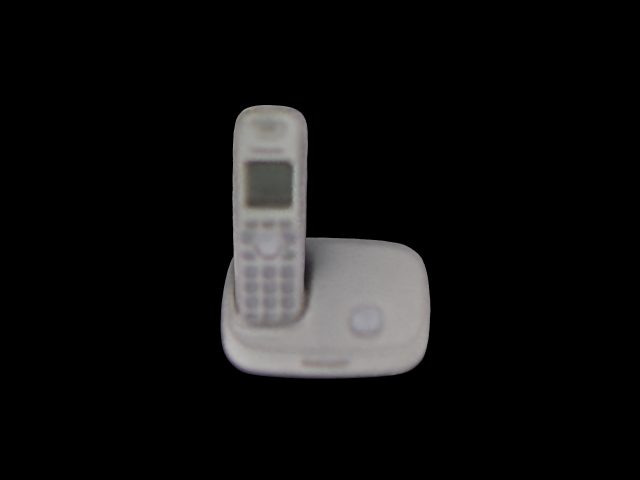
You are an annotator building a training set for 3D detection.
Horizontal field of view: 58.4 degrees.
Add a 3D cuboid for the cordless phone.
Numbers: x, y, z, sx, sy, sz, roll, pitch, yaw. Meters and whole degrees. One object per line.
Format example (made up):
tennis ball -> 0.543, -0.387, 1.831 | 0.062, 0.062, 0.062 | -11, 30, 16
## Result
cordless phone -> 0.004, 0.001, 0.400 | 0.147, 0.185, 0.094 | 0, 17, 0
